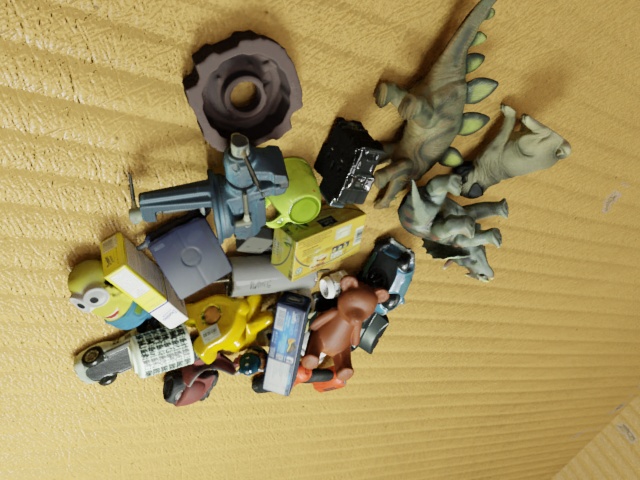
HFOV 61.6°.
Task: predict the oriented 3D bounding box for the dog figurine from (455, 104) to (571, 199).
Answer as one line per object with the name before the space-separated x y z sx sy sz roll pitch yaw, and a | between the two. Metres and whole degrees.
dog figurine | 0.359 -0.138 1.025 0.121 0.172 0.190 25 107 -27

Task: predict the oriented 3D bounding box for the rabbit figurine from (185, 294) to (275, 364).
rabbit figurine | -0.174 0.167 1.073 0.162 0.122 0.173 -36 149 -7

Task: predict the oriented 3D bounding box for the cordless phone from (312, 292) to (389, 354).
cordless phone | 0.049 0.183 1.215 0.184 0.089 0.146 11 124 -20

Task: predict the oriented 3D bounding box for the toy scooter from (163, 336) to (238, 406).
toy scooter | -0.244 0.284 1.146 0.135 0.075 0.183 17 113 -38

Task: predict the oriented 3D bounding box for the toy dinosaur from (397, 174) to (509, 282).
toy dinosaur | 0.226 -0.038 1.026 0.192 0.131 0.404 -15 150 43

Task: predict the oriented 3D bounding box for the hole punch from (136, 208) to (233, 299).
hole punch | -0.223 0.024 0.916 0.142 0.092 0.115 -29 132 -11

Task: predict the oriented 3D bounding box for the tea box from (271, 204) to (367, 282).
tea box | -0.002 -0.003 0.992 0.169 0.068 0.098 -20 136 -35

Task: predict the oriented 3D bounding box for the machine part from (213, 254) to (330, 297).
machine part | -0.095 0.064 1.027 0.243 0.079 0.079 -3 129 -25

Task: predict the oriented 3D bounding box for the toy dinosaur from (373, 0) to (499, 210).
toy dinosaur | 0.195 -0.225 0.916 0.198 0.105 0.470 -9 141 -30

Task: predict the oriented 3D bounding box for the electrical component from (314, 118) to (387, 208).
electrical component | 0.045 -0.124 0.913 0.058 0.115 0.134 7 122 -29

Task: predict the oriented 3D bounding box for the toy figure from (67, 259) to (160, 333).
toy figure | -0.357 0.101 0.929 0.082 0.089 0.180 -42 143 1

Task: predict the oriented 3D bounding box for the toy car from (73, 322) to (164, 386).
toy car | -0.370 0.214 1.036 0.202 0.056 0.073 -24 128 -8

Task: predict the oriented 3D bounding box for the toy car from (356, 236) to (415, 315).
toy car | 0.152 0.073 1.154 0.103 0.109 0.161 -2 119 -54

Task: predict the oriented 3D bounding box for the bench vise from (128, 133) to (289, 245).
bench vise | -0.170 -0.067 0.815 0.241 0.129 0.223 -9 160 -10

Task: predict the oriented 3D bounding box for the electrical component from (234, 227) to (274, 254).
electrical component | -0.113 -0.010 0.983 0.102 0.045 0.078 6 153 -27

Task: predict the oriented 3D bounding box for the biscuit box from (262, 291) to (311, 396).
biscuit box | -0.065 0.203 1.059 0.059 0.063 0.202 15 111 7

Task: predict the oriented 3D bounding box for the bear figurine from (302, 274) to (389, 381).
bear figurine | 0.055 0.176 1.101 0.120 0.132 0.195 25 127 -16

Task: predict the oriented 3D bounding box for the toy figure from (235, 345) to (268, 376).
toy figure | -0.140 0.252 1.115 0.064 0.058 0.154 -33 172 -3

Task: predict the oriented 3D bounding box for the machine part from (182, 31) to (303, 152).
machine part | -0.113 -0.217 0.796 0.179 0.056 0.179 -14 131 -17

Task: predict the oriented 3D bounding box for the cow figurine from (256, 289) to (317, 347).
cow figurine | -0.069 0.182 1.129 0.068 0.098 0.167 15 120 -42
